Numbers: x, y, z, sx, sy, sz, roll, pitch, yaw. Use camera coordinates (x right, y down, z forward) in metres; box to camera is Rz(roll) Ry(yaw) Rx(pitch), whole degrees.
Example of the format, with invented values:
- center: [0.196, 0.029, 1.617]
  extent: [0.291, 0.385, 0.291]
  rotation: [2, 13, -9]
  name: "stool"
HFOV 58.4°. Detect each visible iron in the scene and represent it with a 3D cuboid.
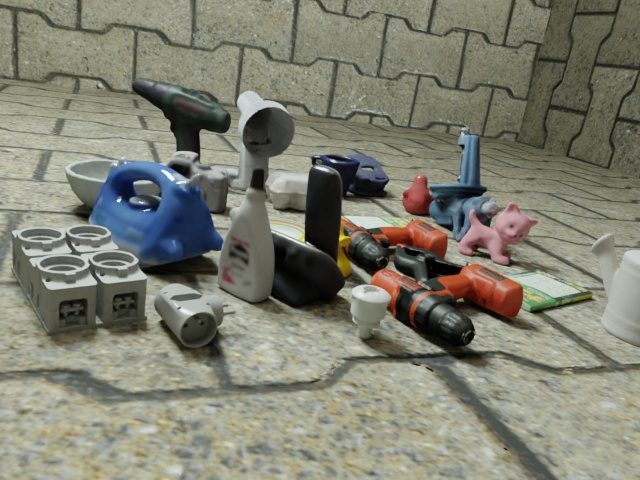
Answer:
- center: [-0.260, -0.055, 0.844]
  extent: [0.257, 0.141, 0.119]
  rotation: [20, 21, 31]
  name: "iron"

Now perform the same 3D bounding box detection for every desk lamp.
- center: [-0.149, -0.221, 1.293]
  extent: [0.118, 0.213, 0.202]
  rotation: [0, 20, -27]
  name: "desk lamp"

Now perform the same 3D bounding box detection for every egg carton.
- center: [-0.040, -0.104, 1.226]
  extent: [0.150, 0.069, 0.107]
  rotation: [3, 19, -18]
  name: "egg carton"

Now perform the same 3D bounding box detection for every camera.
- center: [-0.246, -0.124, 1.130]
  extent: [0.143, 0.101, 0.137]
  rotation: [9, 18, -2]
  name: "camera"

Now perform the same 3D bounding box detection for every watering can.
- center: [0.474, 0.046, 0.818]
  extent: [0.172, 0.194, 0.101]
  rotation: [19, 20, 27]
  name: "watering can"

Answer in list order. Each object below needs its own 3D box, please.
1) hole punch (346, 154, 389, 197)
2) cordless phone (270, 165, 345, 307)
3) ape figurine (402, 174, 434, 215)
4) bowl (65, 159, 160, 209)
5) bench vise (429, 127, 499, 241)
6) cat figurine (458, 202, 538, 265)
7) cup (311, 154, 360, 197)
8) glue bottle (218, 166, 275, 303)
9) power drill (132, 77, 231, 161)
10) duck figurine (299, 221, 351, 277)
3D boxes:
- center: [0.118, -0.165, 1.459]
  extent: [0.109, 0.091, 0.100]
  rotation: [-3, 21, -33]
  name: "hole punch"
- center: [-0.029, -0.019, 0.777]
  extent: [0.147, 0.185, 0.094]
  rotation: [21, 21, 32]
  name: "cordless phone"
- center: [0.232, -0.109, 1.343]
  extent: [0.077, 0.092, 0.076]
  rotation: [18, 20, 25]
  name: "ape figurine"
- center: [-0.356, -0.087, 1.001]
  extent: [0.167, 0.075, 0.167]
  rotation: [9, 18, -2]
  name: "bowl"
- center: [0.318, -0.114, 1.192]
  extent: [0.122, 0.220, 0.206]
  rotation: [-4, 22, -35]
  name: "bench vise"
- center: [0.337, -0.021, 1.080]
  extent: [0.127, 0.118, 0.067]
  rotation: [16, 19, 19]
  name: "cat figurine"
- center: [0.030, -0.153, 1.371]
  extent: [0.117, 0.095, 0.092]
  rotation: [13, 18, 11]
  name: "cup"
- center: [-0.090, -0.010, 0.738]
  extent: [0.078, 0.173, 0.037]
  rotation: [19, 20, 28]
  name: "glue bottle"
- center: [-0.316, -0.240, 1.276]
  extent: [0.229, 0.208, 0.076]
  rotation: [11, 18, 6]
  name: "power drill"
- center: [0.008, 0.003, 0.891]
  extent: [0.078, 0.086, 0.104]
  rotation: [-8, 25, -43]
  name: "duck figurine"
